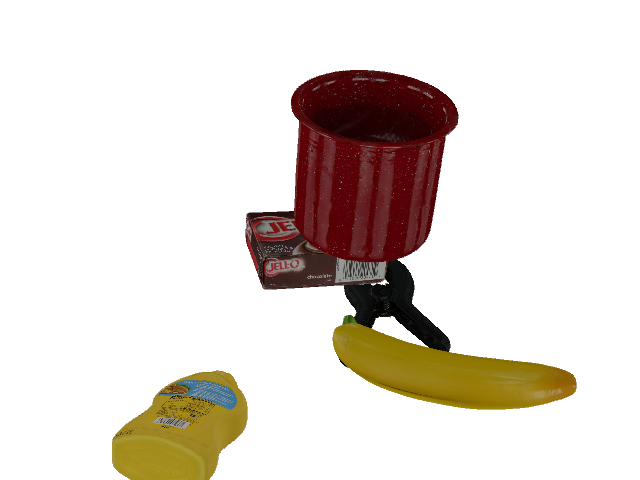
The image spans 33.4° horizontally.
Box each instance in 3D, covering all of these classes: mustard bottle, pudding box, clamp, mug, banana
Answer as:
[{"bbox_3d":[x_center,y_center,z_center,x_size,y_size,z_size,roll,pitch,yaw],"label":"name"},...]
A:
[{"bbox_3d":[-0.126,0.178,1.063,0.096,0.058,0.191,7,19,14],"label":"mustard bottle"},{"bbox_3d":[-0.005,0.005,0.952,0.113,0.039,0.090,-1,27,-14],"label":"pudding box"},{"bbox_3d":[0.080,0.072,1.188,0.120,0.171,0.039,5,-43,-4],"label":"clamp"},{"bbox_3d":[0.032,-0.047,0.620,0.093,0.081,0.117,16,35,16],"label":"mug"},{"bbox_3d":[0.080,0.088,0.765,0.198,0.037,0.069,15,36,34],"label":"banana"}]
